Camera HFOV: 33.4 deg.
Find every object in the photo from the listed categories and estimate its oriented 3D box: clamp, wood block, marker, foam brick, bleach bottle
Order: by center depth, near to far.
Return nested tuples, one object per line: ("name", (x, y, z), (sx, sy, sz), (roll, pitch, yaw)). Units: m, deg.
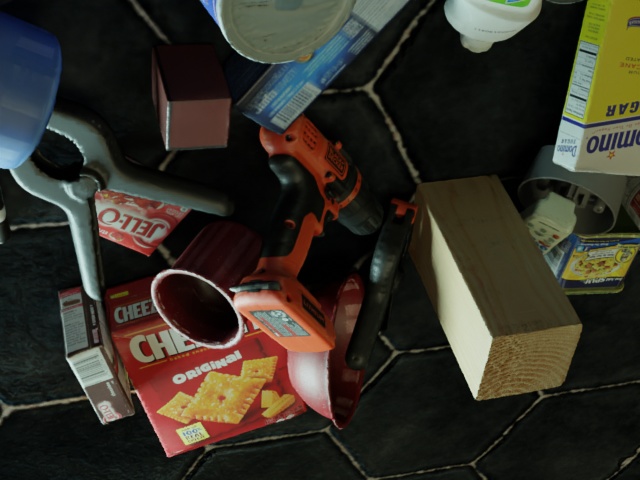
("bleach bottle", (0.135, -0.227, 0.809), (0.102, 0.068, 0.251), (7, 155, -1))
("foam brick", (-0.106, -0.117, 0.870), (0.051, 0.078, 0.053), (-6, 136, -16))
("clamp", (-0.184, -0.054, 0.897), (0.165, 0.036, 0.210), (-27, 121, 14))
("marker", (-0.284, -0.043, 0.920), (0.020, 0.020, 0.121), (-9, 135, -12))
("wood block", (0.161, 0.041, 1.024), (0.090, 0.206, 0.091), (-8, 135, -12))
("clamp", (0.061, 0.045, 1.065), (0.039, 0.120, 0.171), (12, 118, 6))

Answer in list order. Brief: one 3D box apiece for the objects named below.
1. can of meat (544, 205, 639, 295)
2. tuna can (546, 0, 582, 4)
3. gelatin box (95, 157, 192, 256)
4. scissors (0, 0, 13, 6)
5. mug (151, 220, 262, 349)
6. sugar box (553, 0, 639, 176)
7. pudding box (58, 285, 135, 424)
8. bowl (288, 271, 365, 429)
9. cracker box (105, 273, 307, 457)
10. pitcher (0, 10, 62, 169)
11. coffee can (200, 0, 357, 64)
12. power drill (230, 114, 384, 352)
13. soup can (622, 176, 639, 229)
("can of meat", (0.292, 0.009, 1.148), (0.102, 0.057, 0.084), (-1, 131, -18))
("tuna can", (0.207, -0.240, 0.886), (0.086, 0.034, 0.086), (-6, 133, -6))
("gelatin box", (-0.170, -0.031, 0.964), (0.089, 0.030, 0.073), (27, 120, -36))
("scissors", (-0.187, -0.194, 0.809), (0.202, 0.016, 0.096), (-34, 134, 15))
("mug", (-0.092, 0.045, 0.959), (0.093, 0.081, 0.117), (24, 137, 11))
("sugar box", (0.273, -0.147, 0.951), (0.093, 0.048, 0.176), (1, 106, -21))
("pudding box", (-0.218, 0.111, 1.044), (0.039, 0.090, 0.113), (-17, 135, -6))
("bowl", (0.006, 0.110, 1.100), (0.055, 0.162, 0.162), (4, 138, 15))
("cracker box", (-0.112, 0.120, 1.102), (0.164, 0.072, 0.213), (-17, 135, -4))
("pitcher", (-0.312, -0.121, 0.736), (0.242, 0.145, 0.149), (17, 121, -30))
("coffee can", (-0.048, -0.204, 0.747), (0.102, 0.140, 0.103), (-18, 137, -18))
("power drill", (-0.006, 0.001, 0.952), (0.057, 0.187, 0.184), (-8, 147, 32))
("soup can", (0.330, -0.055, 1.066), (0.068, 0.102, 0.068), (-10, 135, -10))
